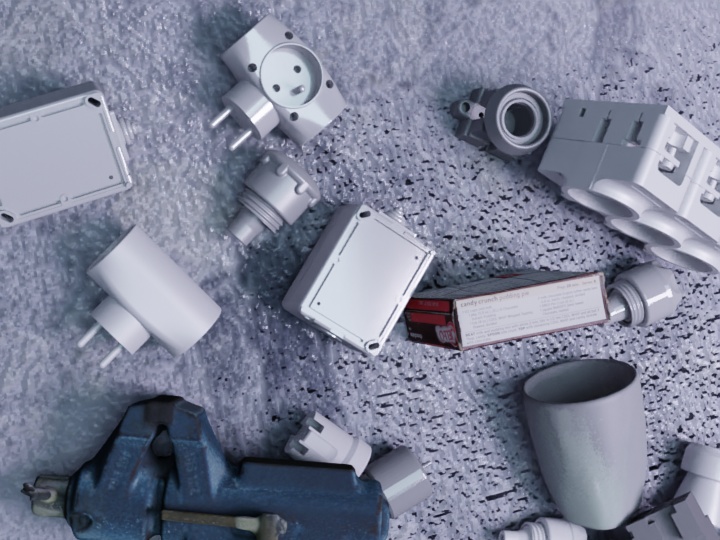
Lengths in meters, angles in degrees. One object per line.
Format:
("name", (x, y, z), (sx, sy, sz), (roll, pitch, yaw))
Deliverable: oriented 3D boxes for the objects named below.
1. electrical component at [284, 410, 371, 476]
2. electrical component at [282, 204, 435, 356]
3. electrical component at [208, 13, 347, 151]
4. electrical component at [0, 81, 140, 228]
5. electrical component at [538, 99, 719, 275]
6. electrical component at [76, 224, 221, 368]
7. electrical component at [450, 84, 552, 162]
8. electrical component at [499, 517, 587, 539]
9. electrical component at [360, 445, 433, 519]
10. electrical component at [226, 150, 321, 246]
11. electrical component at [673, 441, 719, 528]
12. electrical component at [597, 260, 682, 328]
("electrical component", (-0.022, 0.121, 0.720), (0.046, 0.040, 0.040), (38, 80, -9))
("electrical component", (0.000, 0.000, 0.710), (0.062, 0.061, 0.096), (32, 82, -16))
("electrical component", (-0.062, -0.111, 0.695), (0.079, 0.044, 0.077), (-44, 104, -12))
("electrical component", (-0.180, -0.074, 0.646), (0.096, 0.061, 0.061), (-19, 111, -11))
("electrical component", (0.205, -0.054, 0.738), (0.150, 0.089, 0.061), (27, 84, -37))
("electrical component", (-0.142, 0.026, 0.674), (0.079, 0.043, 0.077), (-46, 104, -11))
("electrical component", (0.101, -0.102, 0.742), (0.066, 0.055, 0.048), (24, 85, -17))
("electrical component", (0.130, 0.195, 0.774), (0.061, 0.035, 0.035), (7, 90, -15))
("electrical component", (0.013, 0.151, 0.730), (0.078, 0.040, 0.040), (-29, 100, -15))
("electrical component", (-0.060, -0.044, 0.699), (0.048, 0.048, 0.062), (43, 86, -15))
("electrical component", (0.262, 0.161, 0.809), (0.045, 0.045, 0.055), (19, 86, -18))
("electrical component", (0.199, 0.022, 0.785), (0.062, 0.043, 0.043), (-23, 99, -15))
